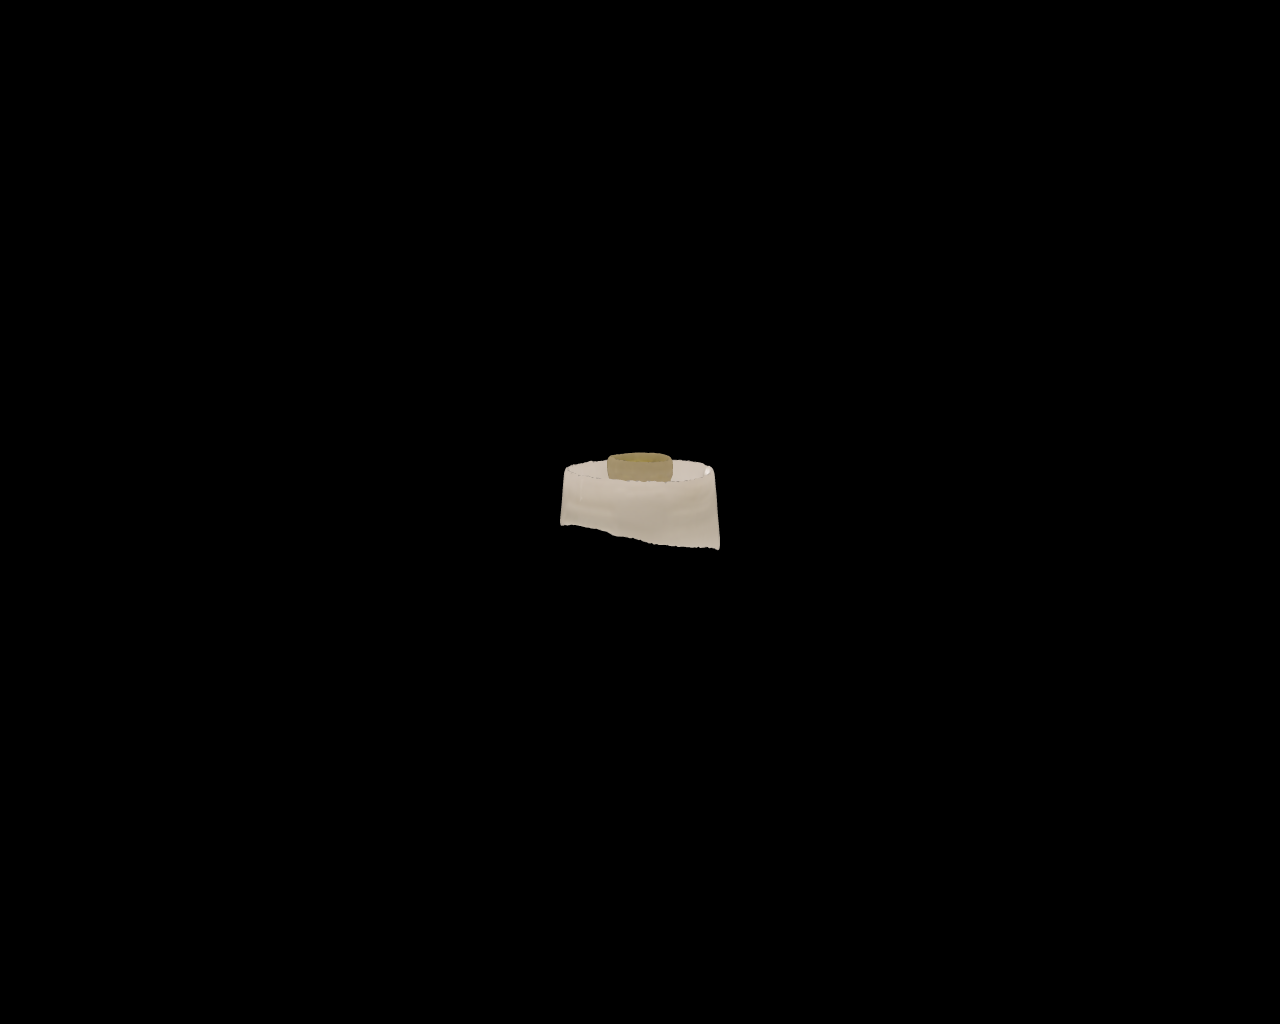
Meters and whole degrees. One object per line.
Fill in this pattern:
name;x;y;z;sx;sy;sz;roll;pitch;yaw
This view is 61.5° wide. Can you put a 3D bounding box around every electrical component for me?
electrical component;0.001;-0.003;0.650;0.099;0.064;0.099;0;11;0
